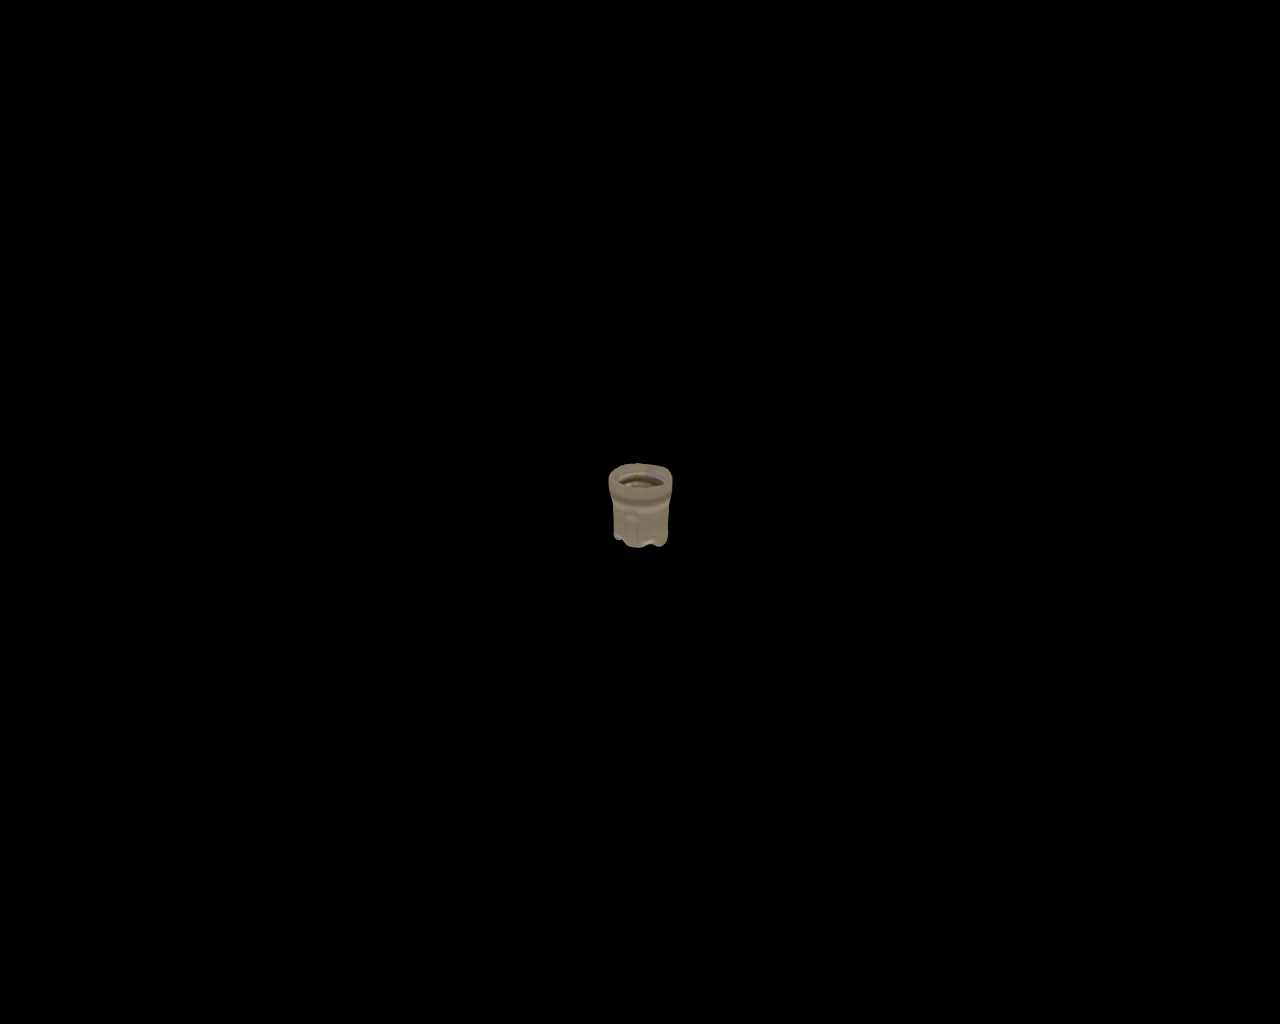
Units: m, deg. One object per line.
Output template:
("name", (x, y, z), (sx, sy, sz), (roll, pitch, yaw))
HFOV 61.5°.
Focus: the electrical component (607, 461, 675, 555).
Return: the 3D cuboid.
("electrical component", (0.001, -0.003, 0.650), (0.040, 0.046, 0.040), (0, 27, 0))
